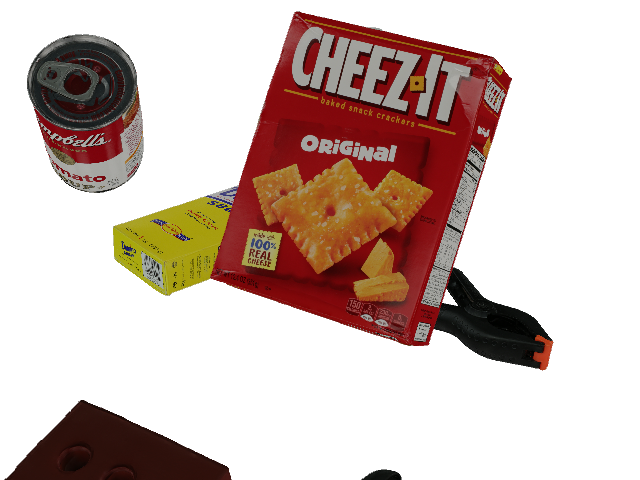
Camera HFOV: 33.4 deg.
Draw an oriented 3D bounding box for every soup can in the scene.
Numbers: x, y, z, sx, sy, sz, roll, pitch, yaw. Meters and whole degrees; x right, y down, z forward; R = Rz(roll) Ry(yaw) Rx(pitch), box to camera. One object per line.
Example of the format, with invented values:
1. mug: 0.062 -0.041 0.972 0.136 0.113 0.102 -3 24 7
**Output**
1. soup can: -0.154 -0.082 0.711 0.068 0.068 0.102 0 -21 -7

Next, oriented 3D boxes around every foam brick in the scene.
1. foam brick: -0.078 0.111 0.431 0.078 0.051 0.052 19 44 24

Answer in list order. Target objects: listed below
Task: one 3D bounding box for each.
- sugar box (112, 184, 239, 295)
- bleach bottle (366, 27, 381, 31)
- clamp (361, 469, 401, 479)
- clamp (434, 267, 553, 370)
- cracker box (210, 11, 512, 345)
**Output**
1. sugar box: -0.111 -0.006 1.081 0.175 0.048 0.093 -24 40 -36
2. bleach bottle: 0.050 -0.106 1.174 0.102 0.251 0.068 -9 25 -11
3. clamp: -0.031 0.203 0.634 0.210 0.036 0.164 -5 28 1
4. clamp: 0.153 0.072 1.031 0.172 0.039 0.120 24 36 29
5. cracker box: 0.029 -0.047 0.795 0.164 0.214 0.072 17 0 21
